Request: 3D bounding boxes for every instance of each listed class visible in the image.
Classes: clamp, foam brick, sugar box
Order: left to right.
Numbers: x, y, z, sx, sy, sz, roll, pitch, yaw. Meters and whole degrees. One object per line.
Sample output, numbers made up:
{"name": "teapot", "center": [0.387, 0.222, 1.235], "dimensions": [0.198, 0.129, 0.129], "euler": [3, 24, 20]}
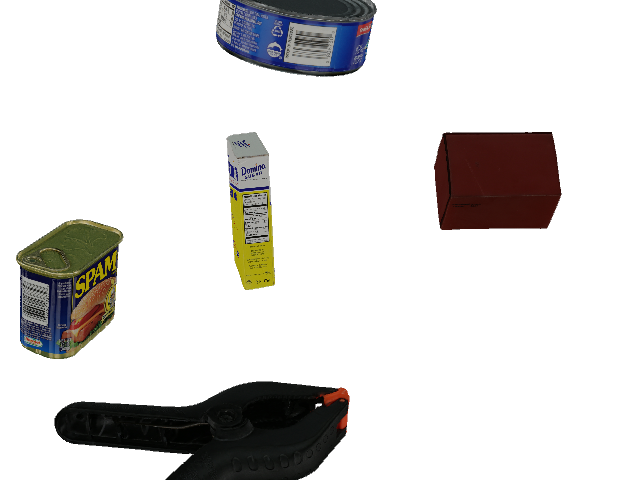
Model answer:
{"name": "clamp", "center": [-0.056, 0.120, 0.600], "dimensions": [0.171, 0.039, 0.120], "euler": [-8, 35, -19]}
{"name": "sugar box", "center": [-0.088, -0.037, 1.330], "dimensions": [0.048, 0.176, 0.093], "euler": [-9, 24, -10]}
{"name": "foam brick", "center": [0.122, -0.041, 0.742], "dimensions": [0.078, 0.051, 0.053], "euler": [0, -26, -2]}

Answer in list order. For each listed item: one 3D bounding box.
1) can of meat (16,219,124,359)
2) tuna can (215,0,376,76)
{"name": "can of meat", "center": [-0.213, 0.041, 0.909], "dimensions": [0.057, 0.084, 0.102], "euler": [15, 26, 14]}
{"name": "tuna can", "center": [-0.014, -0.120, 0.587], "dimensions": [0.086, 0.034, 0.086], "euler": [9, 25, -4]}
